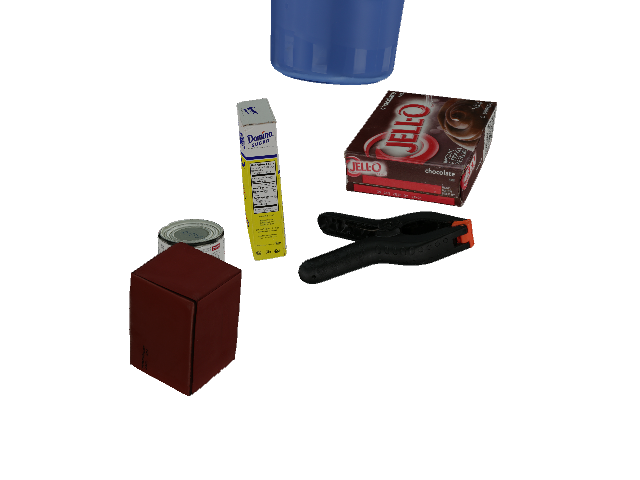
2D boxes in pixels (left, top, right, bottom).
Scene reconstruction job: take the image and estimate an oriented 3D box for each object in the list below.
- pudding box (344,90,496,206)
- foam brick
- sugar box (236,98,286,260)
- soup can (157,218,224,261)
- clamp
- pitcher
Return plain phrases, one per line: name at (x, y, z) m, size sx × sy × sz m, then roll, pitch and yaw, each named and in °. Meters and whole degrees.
pudding box at (0.077, -0.072, 0.805) m, size 0.090 × 0.039 × 0.113 m, roll 10°, pitch 33°, yaw 18°
foam brick at (-0.089, 0.050, 0.696) m, size 0.053 × 0.078 × 0.051 m, roll 24°, pitch 37°, yaw 24°
sugar box at (-0.073, -0.074, 1.296) m, size 0.048 × 0.176 × 0.093 m, roll -9°, pitch 25°, yaw -6°
soup can at (-0.131, 0.037, 1.094) m, size 0.068 × 0.102 × 0.068 m, roll 0°, pitch 23°, yaw 0°
clamp at (0.061, 0.005, 1.047) m, size 0.172 × 0.039 × 0.120 m, roll -3°, pitch 34°, yaw 23°
pitcher at (0.024, -0.255, 0.882) m, size 0.145 × 0.243 × 0.149 m, roll 8°, pitch 19°, yaw 10°
